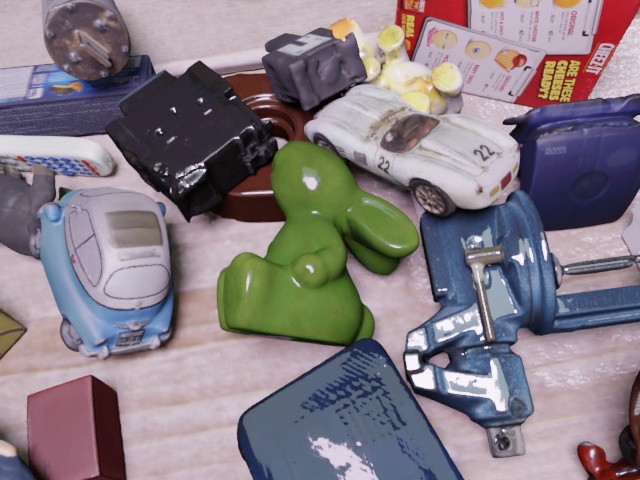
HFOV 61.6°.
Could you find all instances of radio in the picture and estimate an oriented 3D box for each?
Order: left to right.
[{"bbox_3d":[0.041,0.199,0.378,0.131,0.073,0.230,-26,62,-10],"label":"radio"}]

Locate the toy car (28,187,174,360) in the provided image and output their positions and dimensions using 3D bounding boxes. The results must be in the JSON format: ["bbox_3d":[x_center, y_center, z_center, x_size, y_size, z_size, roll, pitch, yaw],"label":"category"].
[{"bbox_3d":[-0.175,0.012,0.454,0.109,0.103,0.162,-2,57,-38],"label":"toy car"}]

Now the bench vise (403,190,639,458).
[{"bbox_3d":[0.181,0.050,0.424,0.241,0.128,0.224,-9,57,7],"label":"bench vise"}]

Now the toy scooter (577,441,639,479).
[{"bbox_3d":[0.253,0.197,0.368,0.135,0.075,0.184,5,58,4],"label":"toy scooter"}]

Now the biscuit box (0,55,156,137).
[{"bbox_3d":[-0.278,-0.152,0.586,0.203,0.062,0.059,-6,61,-1],"label":"biscuit box"}]

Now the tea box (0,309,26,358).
[{"bbox_3d":[-0.363,0.063,0.469,0.170,0.068,0.098,31,67,16],"label":"tea box"}]

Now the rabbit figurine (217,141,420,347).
[{"bbox_3d":[-0.001,-0.001,0.446,0.159,0.121,0.170,8,77,-5],"label":"rabbit figurine"}]

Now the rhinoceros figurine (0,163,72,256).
[{"bbox_3d":[-0.333,-0.032,0.523,0.190,0.073,0.112,12,73,7],"label":"rhinoceros figurine"}]

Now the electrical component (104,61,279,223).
[{"bbox_3d":[-0.123,-0.098,0.495,0.134,0.058,0.115,40,71,22],"label":"electrical component"}]

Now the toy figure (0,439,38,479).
[{"bbox_3d":[-0.256,0.159,0.383,0.155,0.057,0.064,21,55,27],"label":"toy figure"}]

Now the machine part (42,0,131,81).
[{"bbox_3d":[-0.245,-0.227,0.554,0.079,0.079,0.243,-23,41,-10],"label":"machine part"}]

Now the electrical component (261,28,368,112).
[{"bbox_3d":[-0.016,-0.170,0.524,0.075,0.047,0.119,-32,32,-15],"label":"electrical component"}]

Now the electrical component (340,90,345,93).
[{"bbox_3d":[0.012,-0.195,0.621,0.094,0.021,0.063,-4,62,-1],"label":"electrical component"}]

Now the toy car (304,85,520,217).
[{"bbox_3d":[0.069,-0.083,0.457,0.073,0.056,0.202,-43,50,-19],"label":"toy car"}]

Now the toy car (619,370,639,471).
[{"bbox_3d":[0.268,0.083,0.376,0.202,0.089,0.053,-25,38,-28],"label":"toy car"}]

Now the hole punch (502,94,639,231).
[{"bbox_3d":[0.234,-0.067,0.494,0.142,0.115,0.092,-4,70,1],"label":"hole punch"}]

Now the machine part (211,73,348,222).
[{"bbox_3d":[-0.054,-0.101,0.554,0.179,0.056,0.179,-1,62,3],"label":"machine part"}]

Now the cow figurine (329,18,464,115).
[{"bbox_3d":[0.075,-0.166,0.563,0.068,0.098,0.167,-45,62,0],"label":"cow figurine"}]
